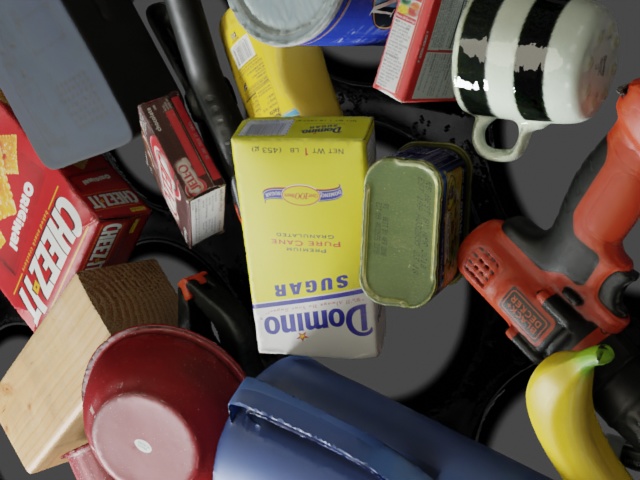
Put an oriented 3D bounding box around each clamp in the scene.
[{"bbox_3d":[-0.080,0.114,0.899,0.120,0.039,0.171,-37,76,34],"label":"clamp"},{"bbox_3d":[-0.090,-0.115,0.844,0.165,0.036,0.210,-160,48,-76],"label":"clamp"}]

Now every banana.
[{"bbox_3d":[0.166,0.131,0.634,0.070,0.037,0.197,24,150,54],"label":"banana"}]

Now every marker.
[{"bbox_3d":[0.228,0.140,0.643,0.121,0.020,0.020,9,104,40],"label":"marker"}]

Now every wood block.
[{"bbox_3d":[-0.211,0.117,0.979,0.206,0.090,0.090,-48,67,35],"label":"wood block"}]

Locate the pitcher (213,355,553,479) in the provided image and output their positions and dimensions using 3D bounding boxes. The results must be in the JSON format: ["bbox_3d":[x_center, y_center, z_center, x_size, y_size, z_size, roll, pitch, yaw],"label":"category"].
[{"bbox_3d":[0.050,0.173,0.728,0.243,0.148,0.145,18,109,35],"label":"pitcher"}]

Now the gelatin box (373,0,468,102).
[{"bbox_3d":[0.080,-0.127,0.680,0.030,0.089,0.073,34,118,36],"label":"gelatin box"}]

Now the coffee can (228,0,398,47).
[{"bbox_3d":[0.021,-0.176,0.688,0.103,0.140,0.103,9,103,40],"label":"coffee can"}]

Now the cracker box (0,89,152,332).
[{"bbox_3d":[-0.273,-0.032,1.021,0.214,0.071,0.164,47,125,24],"label":"cracker box"}]

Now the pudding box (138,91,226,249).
[{"bbox_3d":[-0.110,-0.054,0.859,0.090,0.039,0.113,63,168,15],"label":"pudding box"}]

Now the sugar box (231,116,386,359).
[{"bbox_3d":[-0.005,0.001,0.748,0.093,0.048,0.176,2,118,13],"label":"sugar box"}]

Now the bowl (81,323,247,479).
[{"bbox_3d":[-0.129,0.151,0.855,0.162,0.055,0.162,6,112,15],"label":"bowl"}]

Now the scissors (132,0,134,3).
[{"bbox_3d":[-0.230,-0.185,0.993,0.202,0.016,0.096,-23,82,42],"label":"scissors"}]

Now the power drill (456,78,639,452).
[{"bbox_3d":[0.187,0.013,0.631,0.184,0.057,0.188,47,124,21],"label":"power drill"}]

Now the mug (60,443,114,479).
[{"bbox_3d":[-0.170,0.210,0.959,0.117,0.093,0.081,-32,81,48],"label":"mug"}]

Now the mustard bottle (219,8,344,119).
[{"bbox_3d":[-0.018,-0.086,0.791,0.096,0.058,0.191,-25,81,60],"label":"mustard bottle"}]

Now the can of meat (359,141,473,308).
[{"bbox_3d":[0.064,-0.011,0.709,0.057,0.083,0.102,6,102,19],"label":"can of meat"}]
